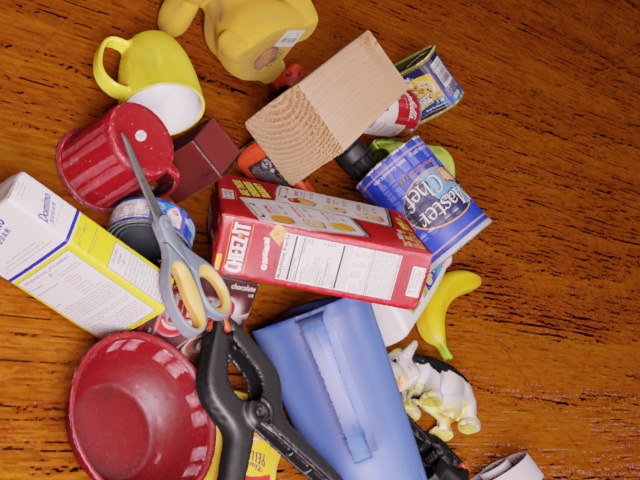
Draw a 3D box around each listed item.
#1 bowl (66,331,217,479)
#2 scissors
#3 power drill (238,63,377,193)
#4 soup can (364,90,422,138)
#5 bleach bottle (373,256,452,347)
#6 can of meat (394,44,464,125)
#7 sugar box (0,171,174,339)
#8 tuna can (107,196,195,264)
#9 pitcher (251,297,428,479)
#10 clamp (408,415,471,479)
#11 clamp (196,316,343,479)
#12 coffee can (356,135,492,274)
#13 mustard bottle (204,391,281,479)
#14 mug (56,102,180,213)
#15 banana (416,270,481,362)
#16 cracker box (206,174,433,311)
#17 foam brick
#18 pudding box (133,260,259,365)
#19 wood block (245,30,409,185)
[{"bbox_3d":[-0.172,0.166,0.963,0.161,0.055,0.162,26,51,-38],"label":"bowl"},{"bbox_3d":[-0.132,-0.003,0.996,0.096,0.016,0.202,14,55,-55],"label":"scissors"},{"bbox_3d":[-0.013,-0.107,1.305,0.184,0.057,0.187,48,38,-15],"label":"power drill"},{"bbox_3d":[0.081,-0.176,1.443,0.102,0.069,0.068,1,69,-48],"label":"soup can"},{"bbox_3d":[0.110,0.031,1.365,0.102,0.068,0.250,54,36,-10],"label":"bleach bottle"},{"bbox_3d":[0.140,-0.215,1.508,0.084,0.102,0.057,53,40,-18],"label":"can of meat"},{"bbox_3d":[-0.227,0.019,0.953,0.176,0.093,0.048,41,38,-27],"label":"sugar box"},{"bbox_3d":[-0.166,-0.005,1.044,0.086,0.086,0.033,35,44,-32],"label":"tuna can"},{"bbox_3d":[0.028,0.180,1.124,0.148,0.145,0.243,-19,87,-47],"label":"pitcher"},{"bbox_3d":[0.127,0.249,1.257,0.171,0.039,0.120,38,23,-60],"label":"clamp"},{"bbox_3d":[-0.070,0.173,1.000,0.164,0.036,0.210,-17,80,-49],"label":"clamp"},{"bbox_3d":[0.127,-0.043,1.309,0.140,0.103,0.102,50,37,6],"label":"coffee can"},{"bbox_3d":[-0.084,0.245,1.019,0.096,0.058,0.191,30,49,-34],"label":"mustard bottle"},{"bbox_3d":[-0.191,-0.078,1.059,0.117,0.082,0.093,35,46,-31],"label":"mug"},{"bbox_3d":[0.166,0.085,1.416,0.069,0.037,0.197,50,36,-12],"label":"banana"},{"bbox_3d":[-0.007,0.001,1.105,0.213,0.072,0.164,11,16,-10],"label":"cracker box"},{"bbox_3d":[-0.134,-0.084,1.134,0.053,0.078,0.051,52,38,-18],"label":"foam brick"},{"bbox_3d":[-0.123,0.072,1.050,0.113,0.039,0.090,11,103,-47],"label":"pudding box"},{"bbox_3d":[0.012,-0.158,1.244,0.091,0.090,0.205,53,36,-8],"label":"wood block"}]
